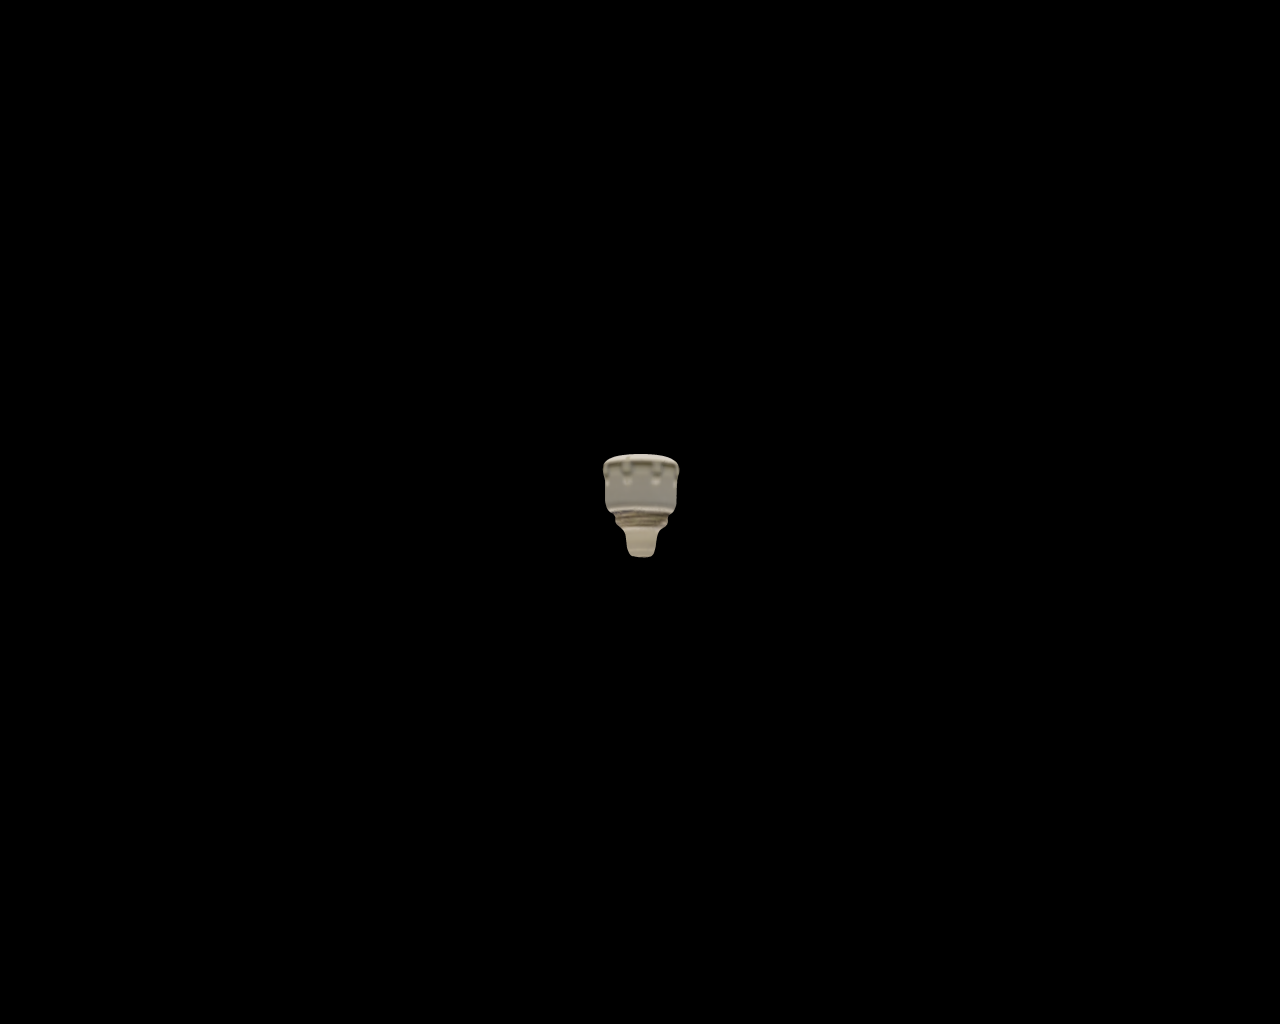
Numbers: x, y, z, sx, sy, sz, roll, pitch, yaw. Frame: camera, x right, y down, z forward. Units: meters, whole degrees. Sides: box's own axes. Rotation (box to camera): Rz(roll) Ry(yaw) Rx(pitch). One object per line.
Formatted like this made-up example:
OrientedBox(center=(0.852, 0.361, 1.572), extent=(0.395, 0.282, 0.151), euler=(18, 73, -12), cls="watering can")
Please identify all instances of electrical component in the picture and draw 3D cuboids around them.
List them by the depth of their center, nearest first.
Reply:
OrientedBox(center=(0.001, -0.003, 0.650), extent=(0.048, 0.062, 0.048), euler=(0, -5, 0), cls="electrical component")
